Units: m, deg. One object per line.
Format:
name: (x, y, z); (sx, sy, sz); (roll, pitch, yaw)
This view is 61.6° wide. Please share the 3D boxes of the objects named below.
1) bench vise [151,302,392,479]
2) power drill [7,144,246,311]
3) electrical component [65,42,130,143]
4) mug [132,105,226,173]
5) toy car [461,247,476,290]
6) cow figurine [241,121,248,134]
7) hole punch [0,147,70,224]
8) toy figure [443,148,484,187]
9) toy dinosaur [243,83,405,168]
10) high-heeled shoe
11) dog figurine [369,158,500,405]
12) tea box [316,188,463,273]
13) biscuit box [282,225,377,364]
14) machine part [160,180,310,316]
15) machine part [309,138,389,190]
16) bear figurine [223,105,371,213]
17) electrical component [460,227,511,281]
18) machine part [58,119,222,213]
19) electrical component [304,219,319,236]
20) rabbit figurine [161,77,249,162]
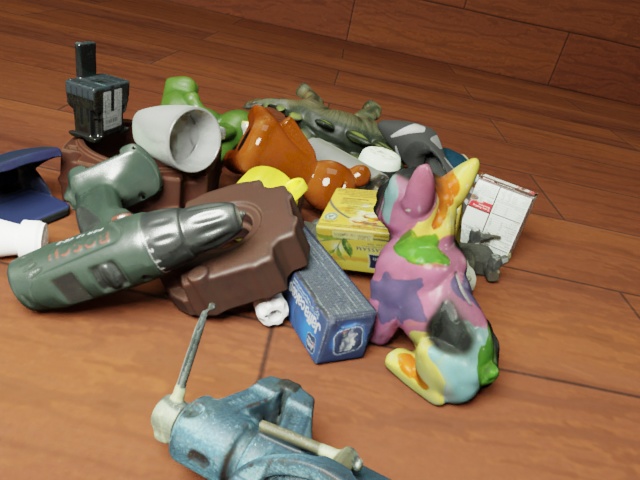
bench vise: (-0.045, 0.167, 0.316); (0.224, 0.128, 0.240); (32, 20, 16)
power drill: (-0.201, -0.023, 0.572); (0.232, 0.085, 0.207); (-24, 43, -4)
electrical component: (-0.293, -0.196, 0.711); (0.048, 0.119, 0.075); (19, 26, 12)
mug: (-0.185, -0.142, 0.698); (0.107, 0.080, 0.109); (21, 33, 33)
toy car: (0.151, 0.009, 0.765); (0.073, 0.056, 0.202); (-4, 30, -15)
cow figurine: (-0.089, -0.154, 0.944); (0.068, 0.098, 0.167); (13, 9, 13)
hole punch: (-0.388, -0.071, 0.659); (0.116, 0.092, 0.142); (18, 32, 18)
toy figure: (0.285, -0.116, 1.024); (0.154, 0.064, 0.058); (35, 19, -6)
toy dinosaur: (0.076, -0.202, 1.080); (0.471, 0.105, 0.199); (13, 35, -10)
high-heeled shoe: (0.186, -0.111, 0.935); (0.249, 0.086, 0.145); (30, 49, 5)
dog figurine: (0.119, 0.029, 0.542); (0.108, 0.219, 0.192); (-11, 35, -31)
tea box: (0.090, -0.009, 0.680); (0.170, 0.068, 0.098); (7, 37, 19)
biscuit box: (-0.013, 0.051, 0.613); (0.063, 0.059, 0.203); (-2, 31, -27)
machine part: (-0.098, 0.002, 0.598); (0.179, 0.055, 0.179); (-11, 39, 9)
machine part: (0.036, -0.109, 0.911); (0.079, 0.079, 0.243); (-15, 39, -41)
bear figurine: (-0.033, -0.111, 0.819); (0.196, 0.120, 0.132); (25, 7, -23)
electrical component: (0.233, 0.018, 0.790); (0.078, 0.045, 0.102); (11, 28, -6)
machine part: (-0.249, -0.103, 0.773); (0.201, 0.087, 0.201); (9, 27, -6)
electrical component: (-0.002, -0.002, 0.756); (0.063, 0.021, 0.094); (18, 28, 9)
rabbit figurine: (-0.192, -0.204, 0.943); (0.170, 0.121, 0.159); (4, 36, -10)
